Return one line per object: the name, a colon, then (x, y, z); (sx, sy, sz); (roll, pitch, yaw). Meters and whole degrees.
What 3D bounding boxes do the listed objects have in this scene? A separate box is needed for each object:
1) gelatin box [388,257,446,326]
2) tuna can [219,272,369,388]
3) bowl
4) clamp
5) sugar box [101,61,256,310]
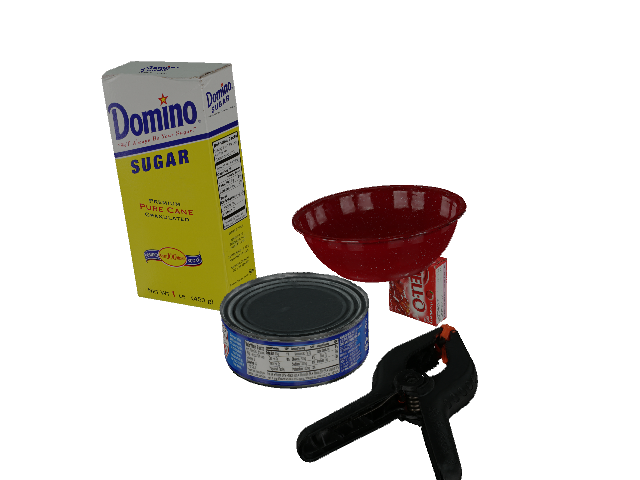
gelatin box: (0.123, 0.057, 1.354); (0.073, 0.089, 0.030); (17, 34, 35)
tuna can: (-0.014, 0.051, 0.615); (0.086, 0.034, 0.086); (-2, 23, 1)
bowl: (0.057, -0.003, 0.990); (0.162, 0.055, 0.162); (-7, 19, 2)
clamp: (0.075, 0.121, 0.781); (0.120, 0.039, 0.171); (19, 40, 29)
sugar box: (-0.101, -0.040, 0.778); (0.093, 0.176, 0.048); (6, 26, 31)
